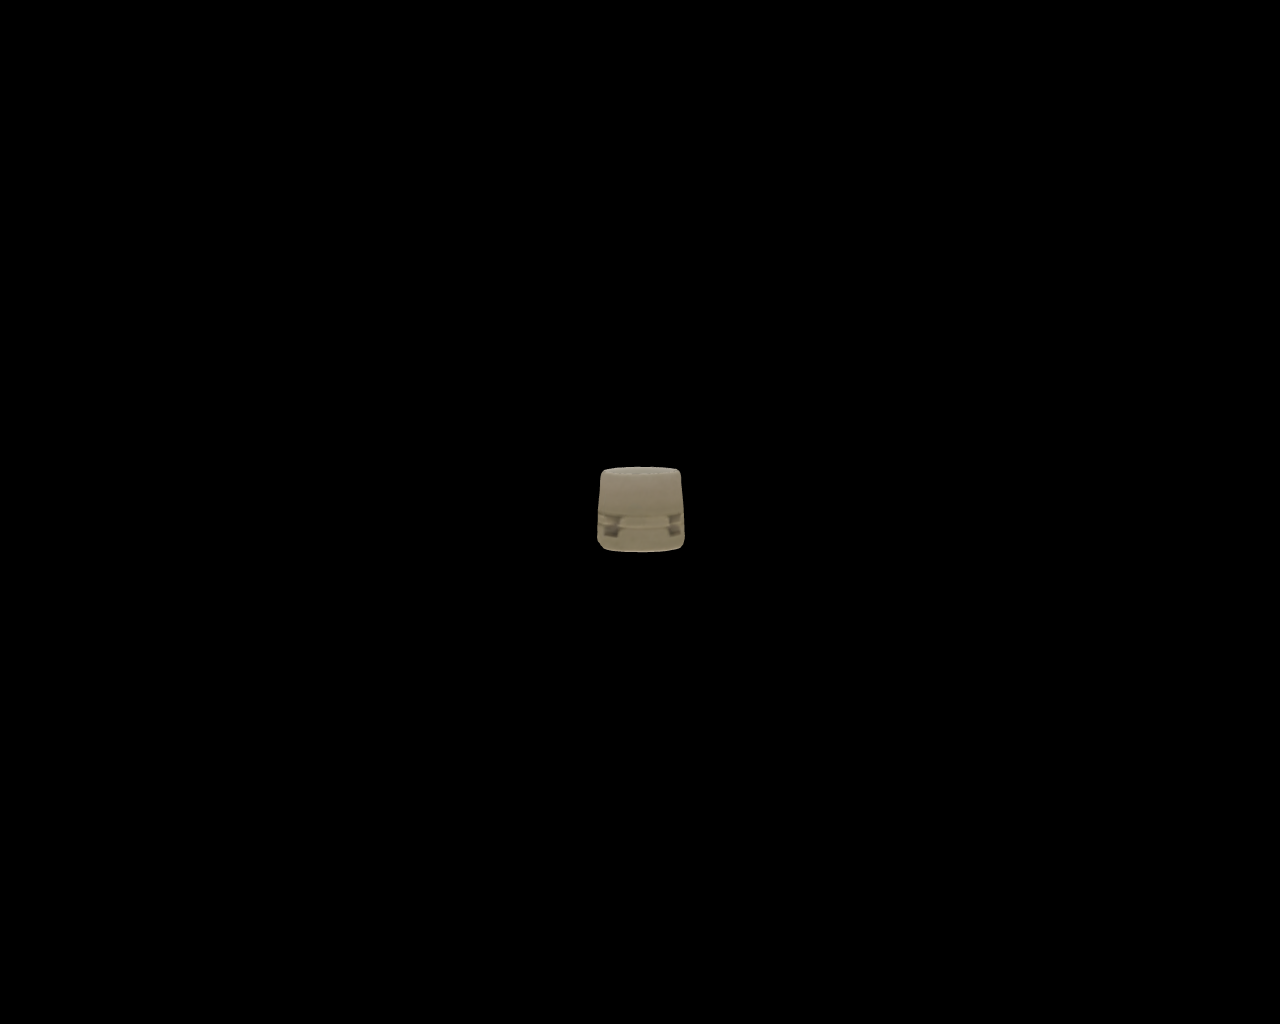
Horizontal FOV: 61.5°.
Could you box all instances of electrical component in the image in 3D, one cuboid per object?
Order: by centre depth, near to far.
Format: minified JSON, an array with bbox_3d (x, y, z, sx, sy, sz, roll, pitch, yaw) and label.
[{"bbox_3d":[0.001,-0.003,0.650,0.055,0.047,0.055,0,8,0],"label":"electrical component"}]
